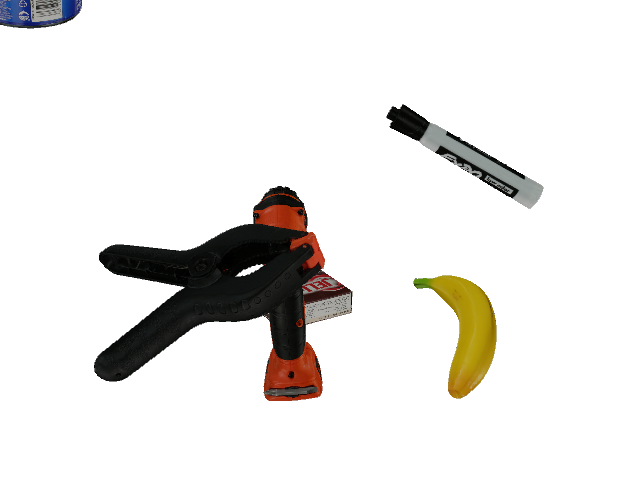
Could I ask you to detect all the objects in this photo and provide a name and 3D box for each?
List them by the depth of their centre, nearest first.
[{"bbox_3d":[-0.083,0.038,0.738,0.172,0.120,0.039,-12,-39,15],"label":"clamp"},{"bbox_3d":[0.100,-0.060,0.749,0.121,0.020,0.020,30,-3,-4],"label":"marker"},{"bbox_3d":[-0.233,-0.201,0.850,0.086,0.034,0.086,5,35,-3],"label":"tuna can"},{"bbox_3d":[-0.035,0.048,1.042,0.057,0.188,0.184,-5,16,2],"label":"power drill"},{"bbox_3d":[0.147,0.089,1.093,0.070,0.037,0.198,-28,29,10],"label":"banana"},{"bbox_3d":[-0.026,0.078,1.442,0.113,0.039,0.090,-15,26,-28],"label":"pudding box"}]
